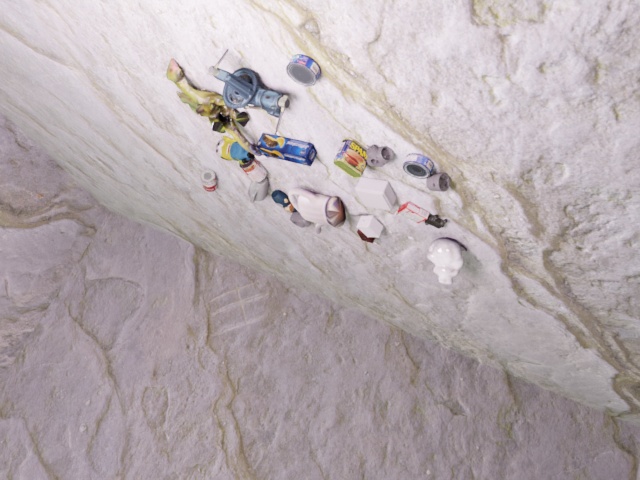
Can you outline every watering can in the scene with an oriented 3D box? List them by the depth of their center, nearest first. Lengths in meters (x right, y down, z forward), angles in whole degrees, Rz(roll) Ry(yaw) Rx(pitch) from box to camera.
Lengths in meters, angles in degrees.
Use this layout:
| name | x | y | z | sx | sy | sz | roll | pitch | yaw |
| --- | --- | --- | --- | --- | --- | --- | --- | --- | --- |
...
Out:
| name | x | y | z | sx | sy | sz | roll | pitch | yaw |
| --- | --- | --- | --- | --- | --- | --- | --- | --- | --- |
| watering can | 0.006 | -0.103 | 2.051 | 0.225 | 0.105 | 0.341 | 14 | 158 | 32 |

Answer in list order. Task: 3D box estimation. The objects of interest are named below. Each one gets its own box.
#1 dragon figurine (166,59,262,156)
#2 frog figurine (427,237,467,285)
| name | x | y | z | sx | sy | sz | roll | pitch | yaw |
| --- | --- | --- | --- | --- | --- | --- | --- | --- | --- |
| dragon figurine | -0.363 | -0.428 | 1.702 | 0.246 | 0.123 | 0.402 | 33 | 168 | 37 |
| frog figurine | 0.452 | 0.075 | 1.871 | 0.138 | 0.162 | 0.120 | 18 | 158 | 21 |
